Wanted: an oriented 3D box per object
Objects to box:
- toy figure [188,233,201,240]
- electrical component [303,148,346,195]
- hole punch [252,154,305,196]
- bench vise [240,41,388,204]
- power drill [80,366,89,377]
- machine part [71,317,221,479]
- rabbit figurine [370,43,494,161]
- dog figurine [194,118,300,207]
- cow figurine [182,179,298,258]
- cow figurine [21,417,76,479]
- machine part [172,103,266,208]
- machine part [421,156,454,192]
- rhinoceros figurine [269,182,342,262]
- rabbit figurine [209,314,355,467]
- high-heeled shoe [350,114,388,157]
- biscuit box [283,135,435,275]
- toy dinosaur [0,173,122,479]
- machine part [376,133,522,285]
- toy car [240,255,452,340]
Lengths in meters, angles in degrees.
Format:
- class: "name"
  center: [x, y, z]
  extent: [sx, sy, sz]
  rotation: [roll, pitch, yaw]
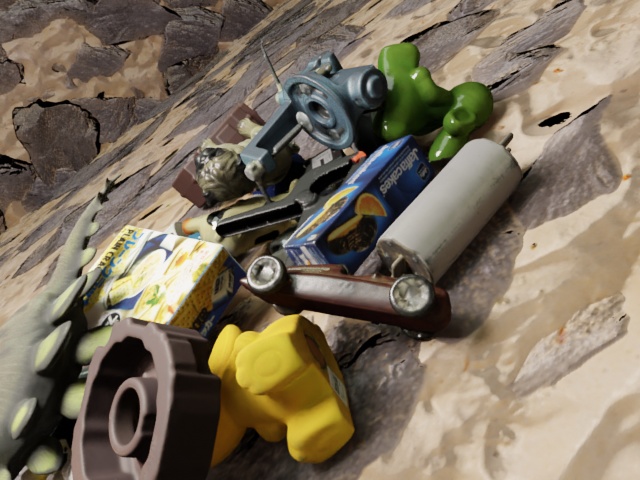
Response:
- class: "toy figure"
  center: [-0.179, 0.036, 0.828]
  extent: [0.082, 0.089, 0.180]
  rotation: [-66, -4, 37]
- class: "electrical component"
  center: [0.015, -0.104, 0.868]
  extent: [0.075, 0.047, 0.119]
  rotation: [-28, 27, 15]
- class: "hole punch"
  center: [-0.086, -0.127, 0.973]
  extent: [0.116, 0.092, 0.142]
  rotation: [-33, 24, -4]
- class: "bench vise"
  center: [-0.031, -0.170, 0.736]
  extent: [0.224, 0.128, 0.240]
  rotation: [22, 63, 41]
- class: "power drill"
  center: [-0.272, 0.155, 0.762]
  extent: [0.232, 0.085, 0.207]
  rotation: [-27, 36, 17]
- class: "machine part"
  center: [-0.153, 0.153, 0.467]
  extent: [0.179, 0.056, 0.179]
  rotation: [-18, 64, 43]
- class: "rabbit figurine"
  center: [0.165, -0.187, 0.744]
  extent: [0.170, 0.121, 0.159]
  rotation: [0, 51, -6]
- class: "dog figurine"
  center: [-0.100, -0.113, 0.808]
  extent: [0.172, 0.121, 0.191]
  rotation: [-29, 19, -6]
- class: "cow figurine"
  center: [-0.084, -0.031, 0.783]
  extent: [0.195, 0.085, 0.127]
  rotation: [-25, 14, -39]
- class: "cow figurine"
  center: [-0.286, 0.243, 0.618]
  extent: [0.168, 0.068, 0.098]
  rotation: [22, 71, 43]
- class: "machine part"
  center: [-0.202, -0.169, 1.105]
  extent: [0.201, 0.087, 0.201]
  rotation: [-55, 15, -24]
- class: "machine part"
  center: [0.125, -0.048, 0.668]
  extent: [0.139, 0.039, 0.084]
  rotation: [-49, 21, -23]
- class: "rhinoceros figurine"
  center: [-0.001, -0.002, 0.711]
  extent: [0.190, 0.073, 0.112]
  rotation: [-37, 39, -7]
- class: "rabbit figurine"
  center: [-0.072, 0.142, 0.508]
  extent: [0.173, 0.121, 0.162]
  rotation: [-37, 23, 5]
- class: "high-heeled shoe"
  center: [0.082, -0.175, 0.915]
  extent: [0.086, 0.145, 0.249]
  rotation: [-41, -1, 9]
- class: "biscuit box"
  center: [0.050, -0.037, 0.610]
  extent: [0.059, 0.062, 0.203]
  rotation: [-9, 33, 53]
- class: "toy dinosaur"
  center: [-0.313, 0.129, 0.599]
  extent: [0.199, 0.105, 0.471]
  rotation: [-17, 56, 23]
- class: "machine part"
  center: [0.141, -0.029, 0.583]
  extent: [0.243, 0.079, 0.079]
  rotation: [-47, 30, -19]
- class: "toy car"
  center: [0.022, 0.050, 0.509]
  extent: [0.202, 0.089, 0.053]
  rotation: [8, 72, 20]
